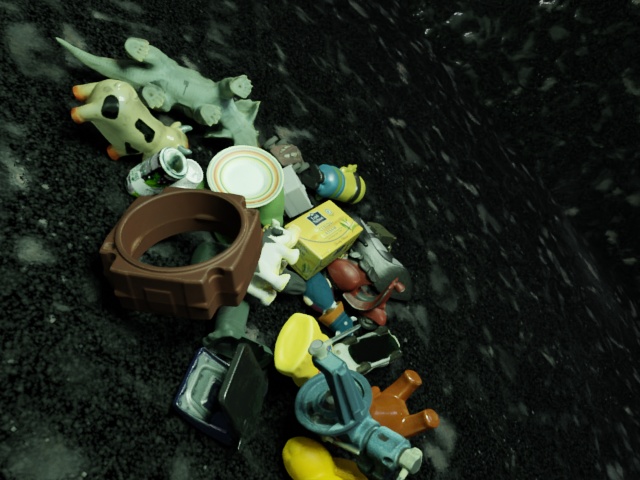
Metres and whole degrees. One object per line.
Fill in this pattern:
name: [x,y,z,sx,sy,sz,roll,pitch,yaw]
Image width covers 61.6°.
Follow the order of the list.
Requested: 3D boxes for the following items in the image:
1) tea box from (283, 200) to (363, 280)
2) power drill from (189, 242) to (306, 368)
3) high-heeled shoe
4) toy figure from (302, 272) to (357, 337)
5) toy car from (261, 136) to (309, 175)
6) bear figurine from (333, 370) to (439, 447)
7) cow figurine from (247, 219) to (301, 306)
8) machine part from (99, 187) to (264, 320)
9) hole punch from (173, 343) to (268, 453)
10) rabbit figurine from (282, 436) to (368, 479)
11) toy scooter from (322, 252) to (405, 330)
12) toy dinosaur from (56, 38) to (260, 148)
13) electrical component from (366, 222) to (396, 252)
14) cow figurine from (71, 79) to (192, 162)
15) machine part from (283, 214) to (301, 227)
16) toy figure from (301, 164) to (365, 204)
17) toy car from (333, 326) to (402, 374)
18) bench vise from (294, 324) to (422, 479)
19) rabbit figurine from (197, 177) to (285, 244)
tea box: [-0.002,-0.003,1.049,0.098,0.068,0.169,41,37,10]
power drill: [-0.113,0.107,0.900,0.232,0.086,0.207,29,46,-30]
high-heeled shoe: [0.126,0.040,1.268,0.248,0.086,0.145,53,0,-33]
toy figure: [0.013,0.125,1.050,0.154,0.064,0.058,56,-2,-7]
toy car: [-0.069,-0.182,1.158,0.089,0.053,0.202,51,9,-2]
bear figurine: [0.096,0.297,0.950,0.195,0.132,0.120,27,31,-42]
cow figurine: [-0.089,0.020,0.896,0.098,0.068,0.167,33,37,-13]
machine part: [-0.195,0.011,0.783,0.201,0.087,0.201,7,40,8]
hole punch: [-0.140,0.223,0.782,0.142,0.092,0.115,-76,152,-51]
rabbit figurine: [0.010,0.371,0.801,0.162,0.122,0.173,15,33,-46]
toy scooter: [0.096,0.092,1.108,0.184,0.135,0.075,52,37,-2]
toy dinosaur: [-0.263,-0.275,1.003,0.405,0.192,0.131,24,85,-18]
electrical component: [0.141,-0.006,1.324,0.078,0.045,0.102,40,23,32]
cow figurine: [-0.294,-0.182,0.879,0.194,0.127,0.085,59,21,-56]
machine part: [-0.056,-0.024,1.113,0.084,0.039,0.139,17,51,-30]
toy figure: [0.035,-0.130,1.269,0.180,0.082,0.089,1,73,-55]
toy car: [0.096,0.223,1.070,0.201,0.056,0.073,-3,58,-52]
bench vise: [0.041,0.245,0.781,0.129,0.224,0.240,-31,124,-22]
rabbit figurine: [-0.160,-0.063,0.984,0.170,0.121,0.159,0,67,-29]
